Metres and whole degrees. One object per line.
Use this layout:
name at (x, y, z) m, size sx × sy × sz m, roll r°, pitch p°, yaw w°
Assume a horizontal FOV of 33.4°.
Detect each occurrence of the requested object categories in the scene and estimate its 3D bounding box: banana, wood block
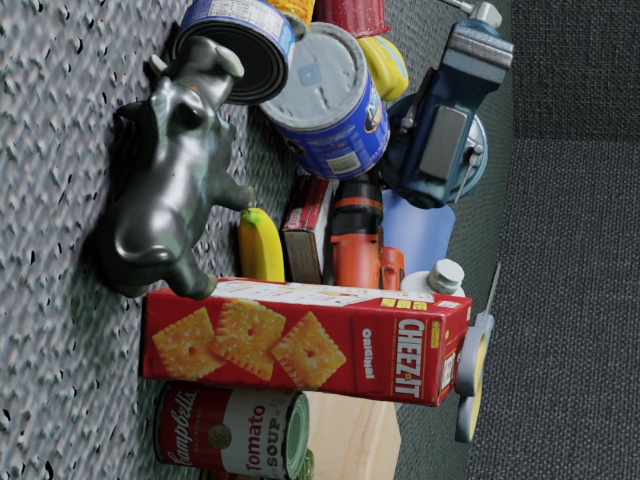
banana at (-0.056, 0.049, 0.948) m, size 0.069 × 0.037 × 0.198 m, roll -50°, pitch 143°, yaw -56°
wood block at (0.011, 0.239, 1.001) m, size 0.206 × 0.090 × 0.091 m, roll -71°, pitch 157°, yaw -45°

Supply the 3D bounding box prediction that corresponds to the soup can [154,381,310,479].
soup can at (-0.065, 0.142, 0.805) m, size 0.068 × 0.102 × 0.068 m, roll 5°, pitch 90°, yaw -76°

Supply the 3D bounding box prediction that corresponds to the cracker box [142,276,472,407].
cracker box at (-0.003, 0.073, 0.800) m, size 0.164 × 0.214 × 0.072 m, roll -5°, pitch 99°, yaw -75°

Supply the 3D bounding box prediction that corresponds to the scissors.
scissors at (0.125, 0.088, 0.839) m, size 0.201 × 0.016 × 0.096 m, roll -42°, pitch 138°, yaw -70°

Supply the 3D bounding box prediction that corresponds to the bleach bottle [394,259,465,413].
bleach bottle at (0.066, 0.109, 1.077) m, size 0.068 × 0.102 × 0.251 m, roll -102°, pitch -149°, yaw -41°

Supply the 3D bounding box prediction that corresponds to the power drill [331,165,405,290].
power drill at (0.052, 0.009, 1.158) m, size 0.187 × 0.057 × 0.184 m, roll 59°, pitch 33°, yaw -63°

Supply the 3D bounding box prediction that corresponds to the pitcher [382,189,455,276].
pitcher at (0.087, 0.070, 1.319) m, size 0.145 × 0.149 × 0.242 m, roll 133°, pitch -27°, yaw -68°

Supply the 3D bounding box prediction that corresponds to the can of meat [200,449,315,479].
can of meat at (-0.056, 0.221, 0.898) m, size 0.057 × 0.084 × 0.102 m, roll 57°, pitch 40°, yaw -66°

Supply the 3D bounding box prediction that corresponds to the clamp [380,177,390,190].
clamp at (0.086, -0.086, 1.319) m, size 0.039 × 0.120 × 0.171 m, roll -51°, pitch 158°, yaw -11°

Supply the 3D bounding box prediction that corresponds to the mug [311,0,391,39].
mug at (0.012, -0.241, 1.050) m, size 0.117 × 0.093 × 0.081 m, roll -19°, pitch 112°, yaw -36°

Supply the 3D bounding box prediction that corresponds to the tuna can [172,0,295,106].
tuna can at (-0.062, -0.138, 0.770) m, size 0.086 × 0.086 × 0.033 m, roll 74°, pitch 23°, yaw -53°

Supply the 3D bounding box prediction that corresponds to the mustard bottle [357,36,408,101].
mustard bottle at (0.057, -0.201, 1.215) m, size 0.058 × 0.096 × 0.191 m, roll -44°, pitch 177°, yaw 16°

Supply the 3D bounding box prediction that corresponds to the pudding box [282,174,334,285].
pudding box at (-0.007, 0.001, 1.117) m, size 0.090 × 0.039 × 0.113 m, roll -72°, pitch 158°, yaw -45°

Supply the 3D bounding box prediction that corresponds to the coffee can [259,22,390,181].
coffee can at (0.005, -0.126, 0.997) m, size 0.140 × 0.103 × 0.103 m, roll 52°, pitch 44°, yaw -69°
